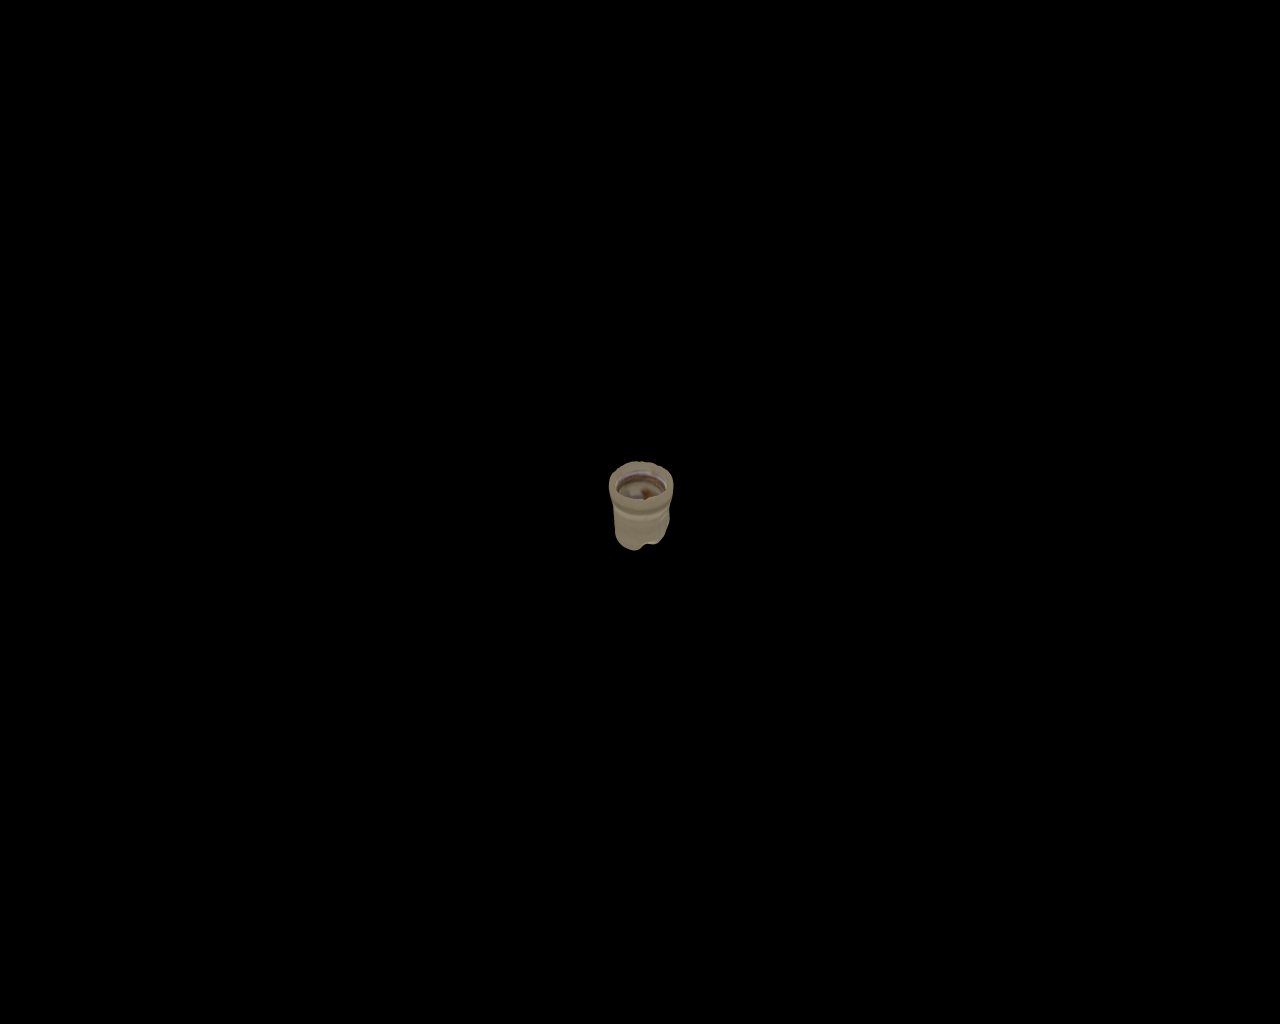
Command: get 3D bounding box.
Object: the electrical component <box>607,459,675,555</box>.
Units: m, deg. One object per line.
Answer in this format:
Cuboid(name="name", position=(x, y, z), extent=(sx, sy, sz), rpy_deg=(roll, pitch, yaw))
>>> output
Cuboid(name="electrical component", position=(0.001, -0.003, 0.650), extent=(0.040, 0.046, 0.040), rpy_deg=(0, 41, 0))
